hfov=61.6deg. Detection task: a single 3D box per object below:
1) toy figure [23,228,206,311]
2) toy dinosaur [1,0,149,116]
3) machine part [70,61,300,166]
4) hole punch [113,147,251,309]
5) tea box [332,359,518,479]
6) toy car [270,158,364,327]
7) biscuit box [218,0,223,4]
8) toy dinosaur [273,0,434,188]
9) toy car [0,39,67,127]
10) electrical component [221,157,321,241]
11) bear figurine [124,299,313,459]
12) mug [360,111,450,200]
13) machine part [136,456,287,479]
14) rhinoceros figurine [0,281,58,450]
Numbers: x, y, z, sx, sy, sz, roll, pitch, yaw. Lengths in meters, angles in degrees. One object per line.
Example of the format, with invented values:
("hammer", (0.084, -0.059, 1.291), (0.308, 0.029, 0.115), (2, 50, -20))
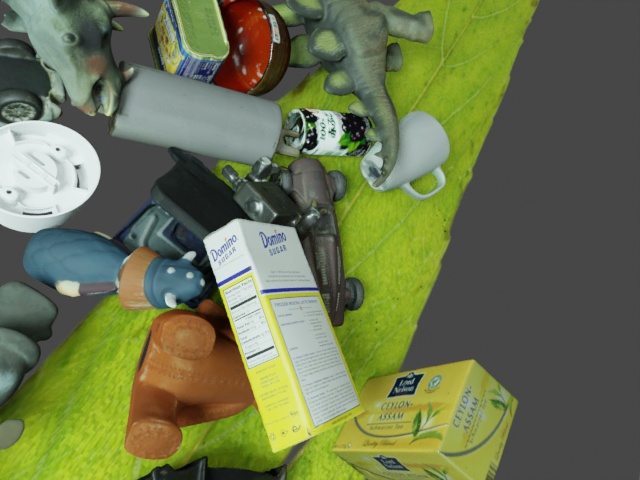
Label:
("toy figure", (-0.174, 0.027, 0.468), (0.155, 0.057, 0.064), (14, 77, 2))
("toy dinosaur", (-0.325, -0.264, 0.428), (0.405, 0.131, 0.192), (37, 47, -2))
("machine part", (-0.130, -0.130, 0.570), (0.243, 0.079, 0.079), (9, 67, -26))
("hole punch", (-0.126, -0.010, 0.533), (0.142, 0.092, 0.116), (39, 25, -10))
("tea box", (0.097, 0.184, 0.528), (0.068, 0.169, 0.098), (41, 54, -11))
("toy car", (-0.001, -0.002, 0.616), (0.089, 0.053, 0.202), (3, 69, -33))
("biscuit box", (-0.117, -0.361, 0.680), (0.059, 0.063, 0.202), (12, 65, -27))
("toy dinosaur", (0.035, -0.267, 0.696), (0.198, 0.105, 0.471), (-10, 62, -26))
("toy car", (-0.332, -0.139, 0.468), (0.202, 0.056, 0.073), (-3, 66, -33))
("electrical component", (-0.047, -0.044, 0.564), (0.102, 0.045, 0.078), (49, 19, 20))
("bear figurine", (-0.064, 0.132, 0.484), (0.196, 0.132, 0.120), (22, 88, -18))
("mug", (0.112, -0.100, 0.712), (0.107, 0.081, 0.109), (-34, 98, -25))
("machine part", (-0.094, 0.215, 0.466), (0.139, 0.084, 0.039), (20, 39, -33))
("rhinoceros figurine", (-0.259, 0.117, 0.381), (0.073, 0.112, 0.190), (45, 60, -29))
